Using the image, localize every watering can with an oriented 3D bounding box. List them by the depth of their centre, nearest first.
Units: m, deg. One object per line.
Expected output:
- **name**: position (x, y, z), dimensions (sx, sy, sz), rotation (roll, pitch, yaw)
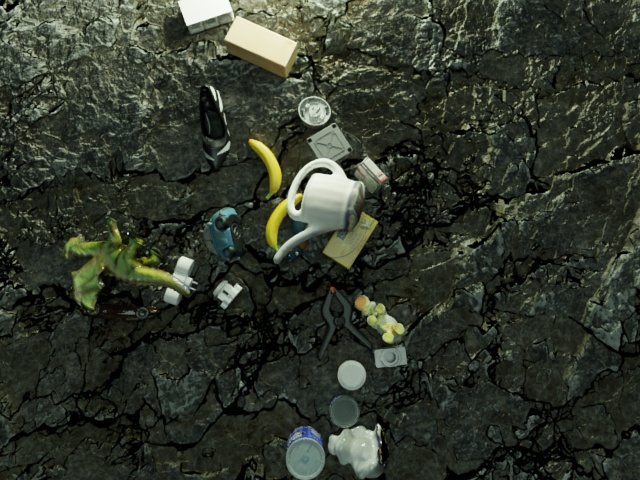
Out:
- **watering can**: position (0.004, -0.074, 1.472), dimensions (0.225, 0.353, 0.102), rotation (11, -20, 14)

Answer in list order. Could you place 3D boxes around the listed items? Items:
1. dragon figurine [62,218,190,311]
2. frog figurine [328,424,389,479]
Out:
- **dragon figurine**: position (-0.578, 0.097, 1.450), dimensions (0.414, 0.244, 0.120), rotation (39, -10, 22)
- **frog figurine**: position (0.106, 0.588, 1.426), dimensions (0.159, 0.140, 0.120), rotation (-17, -33, 17)
